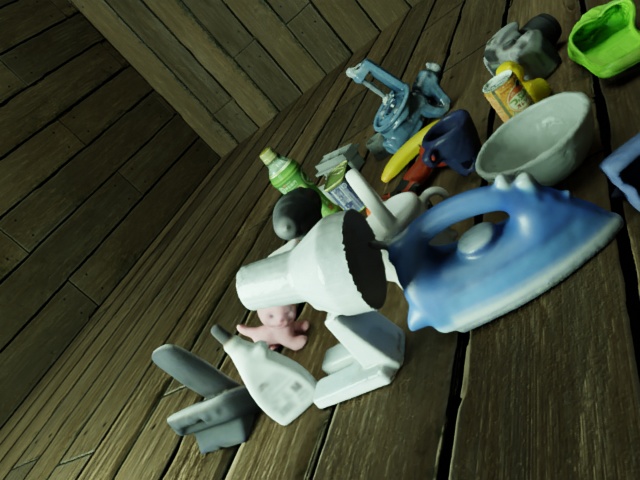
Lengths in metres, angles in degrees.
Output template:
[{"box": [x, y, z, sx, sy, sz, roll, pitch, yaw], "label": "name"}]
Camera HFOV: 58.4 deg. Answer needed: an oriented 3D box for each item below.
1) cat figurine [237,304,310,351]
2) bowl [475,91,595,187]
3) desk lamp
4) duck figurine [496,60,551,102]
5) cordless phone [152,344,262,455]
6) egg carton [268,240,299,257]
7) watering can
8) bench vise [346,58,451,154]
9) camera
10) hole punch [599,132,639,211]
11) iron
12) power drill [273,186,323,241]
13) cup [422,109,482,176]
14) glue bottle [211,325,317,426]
[{"box": [-0.079, 0.130, 0.939, 0.127, 0.118, 0.067, -35, 21, 24], "label": "cat figurine"}, {"box": [0.298, -0.118, 0.769, 0.167, 0.075, 0.167, -38, 20, 16], "label": "bowl"}, {"box": [0.014, 0.084, 0.698, 0.203, 0.214, 0.118, -32, 22, 30], "label": "desk lamp"}, {"box": [0.342, -0.271, 0.992, 0.077, 0.086, 0.104, -42, 19, 3], "label": "duck figurine"}, {"box": [-0.189, 0.225, 0.855, 0.147, 0.185, 0.094, -32, 22, 31], "label": "cordless phone"}, {"box": [-0.064, 0.063, 1.130, 0.107, 0.069, 0.150, -33, 21, 28], "label": "egg carton"}, {"box": [0.094, -0.013, 0.774, 0.173, 0.194, 0.100, -47, 19, -10], "label": "watering can"}, {"box": [0.167, -0.330, 1.266, 0.208, 0.220, 0.121, -52, 21, -23], "label": "bench vise"}, {"box": [0.392, -0.371, 1.082, 0.137, 0.101, 0.143, -44, 19, -2], "label": "camera"}, {"box": [0.345, -0.091, 0.591, 0.108, 0.091, 0.101, -37, 20, 18], "label": "hole punch"}, {"box": [0.186, -0.004, 0.650, 0.258, 0.142, 0.118, -34, 21, 26], "label": "iron"}, {"box": [0.008, 0.003, 0.892, 0.075, 0.209, 0.229, -40, 19, 11], "label": "power drill"}, {"box": [0.224, -0.145, 0.948, 0.118, 0.095, 0.091, -52, 20, -23], "label": "cup"}, {"box": [-0.080, 0.171, 0.767, 0.078, 0.173, 0.037, -42, 19, 5], "label": "glue bottle"}]
